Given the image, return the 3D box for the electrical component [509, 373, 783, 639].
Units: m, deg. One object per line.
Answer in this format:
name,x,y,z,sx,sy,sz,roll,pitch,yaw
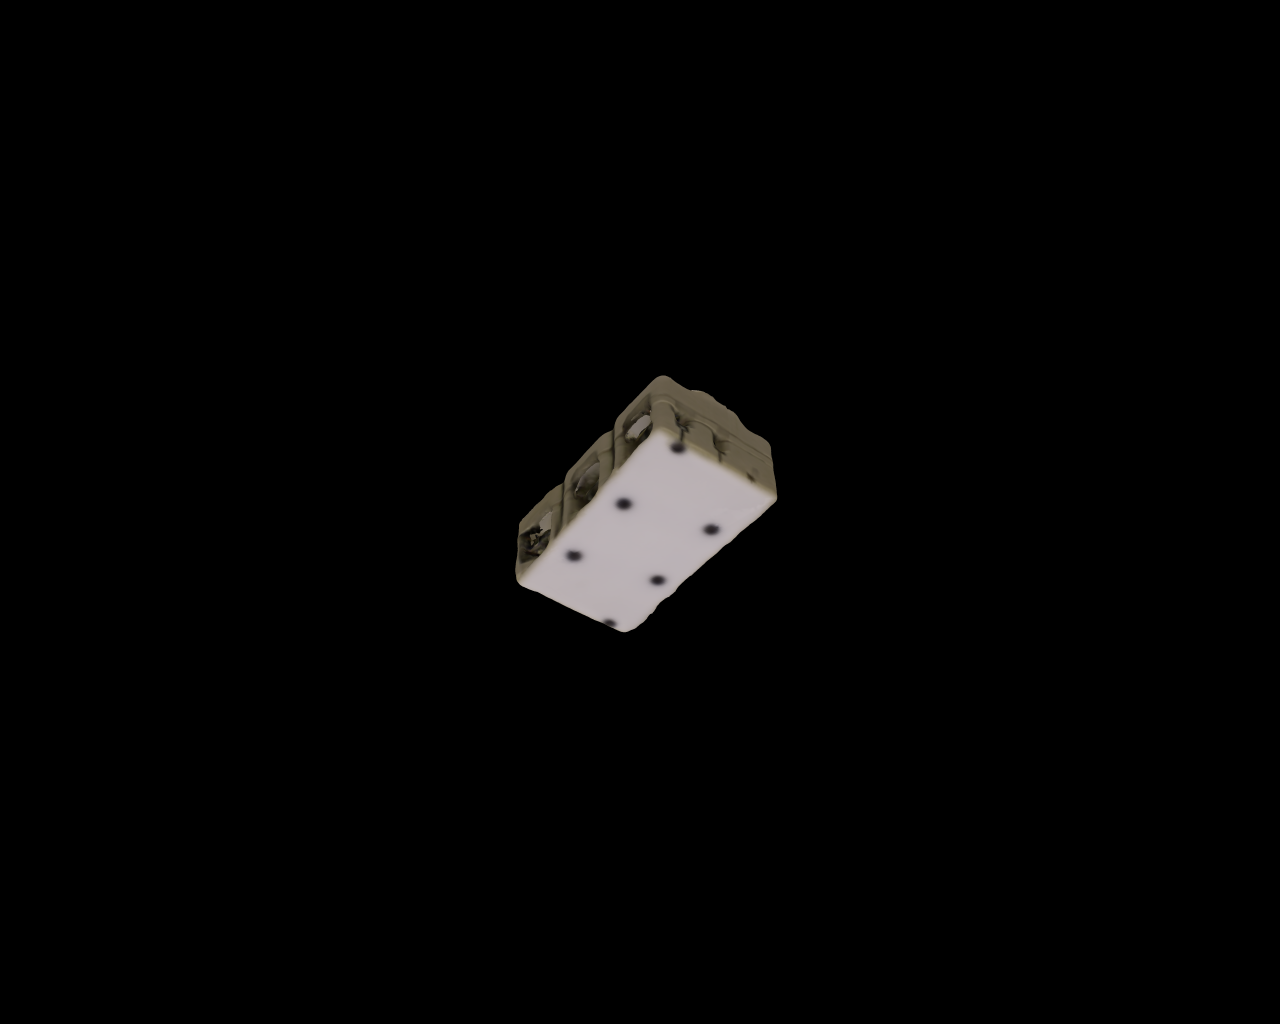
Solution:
electrical component,0.001,-0.003,0.650,0.089,0.062,0.150,29,-54,-24
